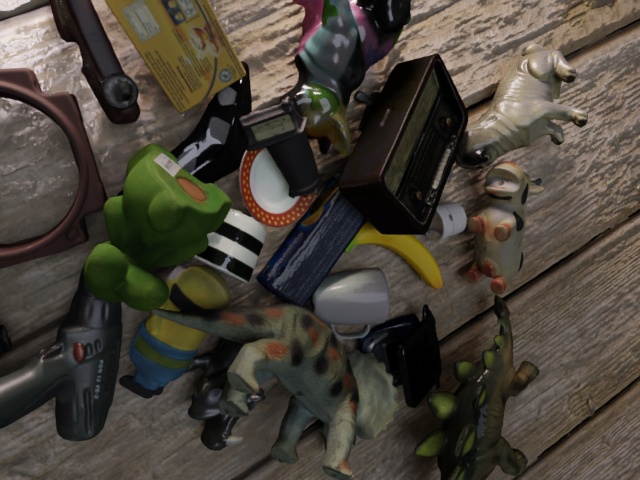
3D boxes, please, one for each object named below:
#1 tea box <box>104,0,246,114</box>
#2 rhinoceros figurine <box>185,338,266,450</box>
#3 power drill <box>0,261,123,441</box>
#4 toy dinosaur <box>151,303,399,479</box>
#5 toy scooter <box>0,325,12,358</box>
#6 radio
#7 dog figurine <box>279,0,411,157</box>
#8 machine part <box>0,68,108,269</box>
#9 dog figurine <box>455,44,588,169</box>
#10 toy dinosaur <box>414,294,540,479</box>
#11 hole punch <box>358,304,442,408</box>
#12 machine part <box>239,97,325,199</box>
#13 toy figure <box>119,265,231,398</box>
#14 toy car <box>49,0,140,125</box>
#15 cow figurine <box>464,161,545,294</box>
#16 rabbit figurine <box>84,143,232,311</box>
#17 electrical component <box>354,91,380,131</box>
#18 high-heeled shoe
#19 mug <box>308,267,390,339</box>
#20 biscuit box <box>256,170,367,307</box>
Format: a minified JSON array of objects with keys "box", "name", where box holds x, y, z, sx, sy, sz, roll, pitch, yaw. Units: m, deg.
[{"box":[-0.167,-0.242,0.605,0.098,0.068,0.169,-30,133,-4],"name":"tea box"},{"box":[-0.122,0.186,0.728,0.112,0.073,0.190,24,84,-37],"name":"rhinoceros figurine"},{"box":[-0.316,0.132,0.598,0.207,0.086,0.231,-20,117,-60],"name":"power drill"},{"box":[-0.024,0.162,0.688,0.404,0.131,0.192,57,39,-28],"name":"toy dinosaur"},{"box":[-0.408,0.154,0.600,0.135,0.075,0.184,30,89,-24],"name":"toy scooter"},{"box":[0.122,-0.124,0.729,0.131,0.073,0.229,46,60,-38],"name":"radio"},{"box":[0.034,-0.223,0.712,0.191,0.109,0.219,-9,106,-24],"name":"dog figurine"},{"box":[-0.351,-0.073,0.583,0.201,0.087,0.200,-17,104,-21],"name":"machine part"},{"box":[0.281,-0.206,0.828,0.191,0.121,0.172,-12,69,-3],"name":"dog figurine"},{"box":[0.236,0.317,0.847,0.198,0.105,0.471,14,84,-41],"name":"toy dinosaur"},{"box":[0.126,0.180,0.829,0.116,0.092,0.142,-25,106,-46],"name":"hole punch"},{"box":[-0.041,-0.112,0.682,0.084,0.039,0.138,-22,132,12],"name":"machine part"},{"box":[-0.180,0.114,0.677,0.089,0.082,0.180,25,95,-11],"name":"toy figure"},{"box":[-0.257,-0.224,0.596,0.053,0.089,0.202,-26,106,-12],"name":"toy car"},{"box":[0.290,-0.029,0.843,0.127,0.086,0.194,-32,127,-41],"name":"cow figurine"},{"box":[-0.185,0.010,0.572,0.121,0.159,0.170,34,108,-25],"name":"rabbit figurine"},{"box":[0.084,-0.177,0.782,0.094,0.021,0.063,22,90,-25],"name":"electrical component"},{"box":[-0.172,-0.116,0.676,0.145,0.086,0.248,9,76,6],"name":"high-heeled shoe"},{"box":[0.036,0.093,0.779,0.107,0.081,0.109,-1,118,-13],"name":"mug"},{"box":[-0.002,-0.002,0.752,0.062,0.059,0.202,40,82,-24],"name":"biscuit box"}]
